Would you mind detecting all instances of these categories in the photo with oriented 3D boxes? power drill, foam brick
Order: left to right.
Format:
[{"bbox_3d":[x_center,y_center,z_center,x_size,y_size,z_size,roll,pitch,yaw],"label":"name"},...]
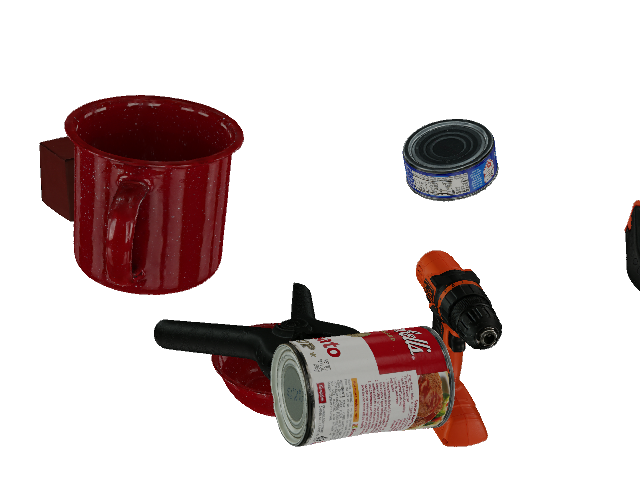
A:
[{"bbox_3d":[-0.179,-0.054,0.857,0.078,0.053,0.051,-16,31,-33],"label":"foam brick"},{"bbox_3d":[0.148,0.123,1.143,0.057,0.188,0.184,-5,23,-9],"label":"power drill"}]

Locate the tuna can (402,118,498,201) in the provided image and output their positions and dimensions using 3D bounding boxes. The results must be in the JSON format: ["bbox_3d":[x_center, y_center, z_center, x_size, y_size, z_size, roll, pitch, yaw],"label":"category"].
[{"bbox_3d":[0.119,-0.076,0.982,0.086,0.034,0.086,-9,38,7],"label":"tuna can"}]

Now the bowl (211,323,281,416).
[{"bbox_3d":[-0.048,0.160,1.261,0.162,0.055,0.162,3,25,-1],"label":"bowl"}]

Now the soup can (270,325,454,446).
[{"bbox_3d":[0.026,0.094,0.691,0.102,0.068,0.069,-4,2,-23],"label":"soup can"}]

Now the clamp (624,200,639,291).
[{"bbox_3d":[0.266,0.036,0.699,0.120,0.039,0.171,-2,45,-19],"label":"clamp"}]

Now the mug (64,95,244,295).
[{"bbox_3d":[-0.092,-0.018,0.566,0.093,0.081,0.117,8,28,-1],"label":"mug"}]

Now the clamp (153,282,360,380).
[{"bbox_3d":[-0.020,0.084,0.921,0.164,0.036,0.210,-19,24,-41],"label":"clamp"}]
